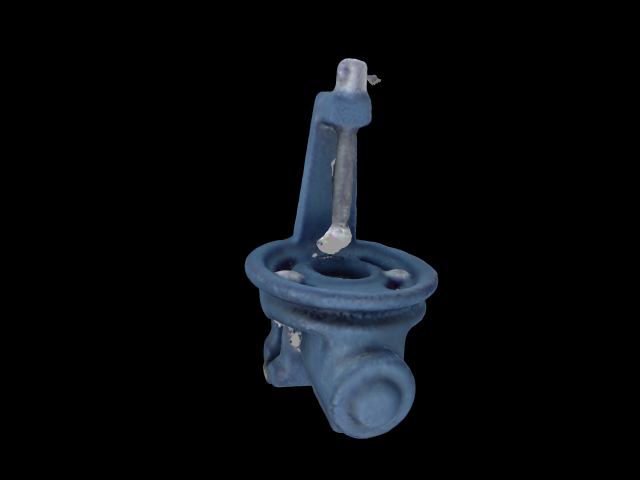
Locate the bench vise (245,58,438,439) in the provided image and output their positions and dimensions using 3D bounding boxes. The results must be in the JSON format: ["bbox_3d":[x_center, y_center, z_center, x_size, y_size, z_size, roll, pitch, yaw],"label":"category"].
[{"bbox_3d":[-0.007,0.001,0.394,0.122,0.220,0.206,0,0,-33],"label":"bench vise"}]
